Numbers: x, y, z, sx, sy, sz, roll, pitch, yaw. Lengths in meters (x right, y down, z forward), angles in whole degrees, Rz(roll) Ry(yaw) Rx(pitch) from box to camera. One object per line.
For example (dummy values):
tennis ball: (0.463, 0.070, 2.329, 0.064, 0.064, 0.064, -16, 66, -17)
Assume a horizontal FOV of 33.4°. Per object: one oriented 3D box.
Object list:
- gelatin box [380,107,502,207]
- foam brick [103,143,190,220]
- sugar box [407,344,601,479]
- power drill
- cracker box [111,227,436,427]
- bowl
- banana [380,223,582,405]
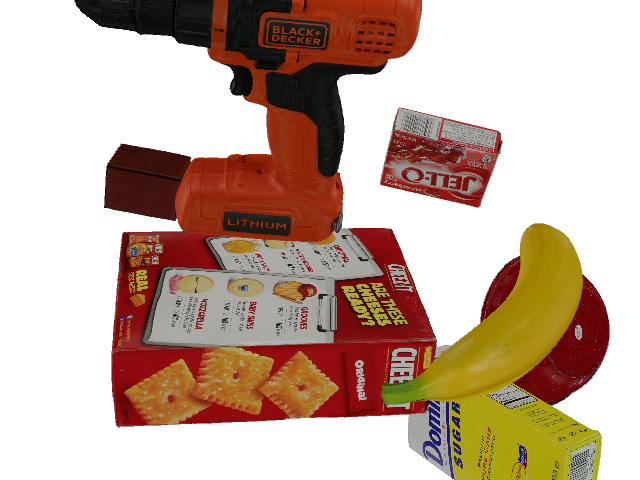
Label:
gelatin box: (0.099, -0.067, 0.889, 0.089, 0.030, 0.073, 14, -35, 3)
foam brick: (-0.177, -0.060, 1.099, 0.078, 0.051, 0.053, 11, 31, 2)
sugar box: (0.141, 0.160, 0.854, 0.048, 0.093, 0.176, -12, 24, -35)
power drill: (-0.046, -0.081, 0.615, 0.184, 0.057, 0.188, 5, -41, -3)
cracker box: (-0.040, 0.058, 0.773, 0.213, 0.072, 0.164, -1, 29, -8)
bowl: (0.239, 0.091, 1.074, 0.161, 0.162, 0.055, 0, -1, -32)
banana: (0.111, 0.037, 0.610, 0.070, 0.037, 0.197, 14, 34, 32)
